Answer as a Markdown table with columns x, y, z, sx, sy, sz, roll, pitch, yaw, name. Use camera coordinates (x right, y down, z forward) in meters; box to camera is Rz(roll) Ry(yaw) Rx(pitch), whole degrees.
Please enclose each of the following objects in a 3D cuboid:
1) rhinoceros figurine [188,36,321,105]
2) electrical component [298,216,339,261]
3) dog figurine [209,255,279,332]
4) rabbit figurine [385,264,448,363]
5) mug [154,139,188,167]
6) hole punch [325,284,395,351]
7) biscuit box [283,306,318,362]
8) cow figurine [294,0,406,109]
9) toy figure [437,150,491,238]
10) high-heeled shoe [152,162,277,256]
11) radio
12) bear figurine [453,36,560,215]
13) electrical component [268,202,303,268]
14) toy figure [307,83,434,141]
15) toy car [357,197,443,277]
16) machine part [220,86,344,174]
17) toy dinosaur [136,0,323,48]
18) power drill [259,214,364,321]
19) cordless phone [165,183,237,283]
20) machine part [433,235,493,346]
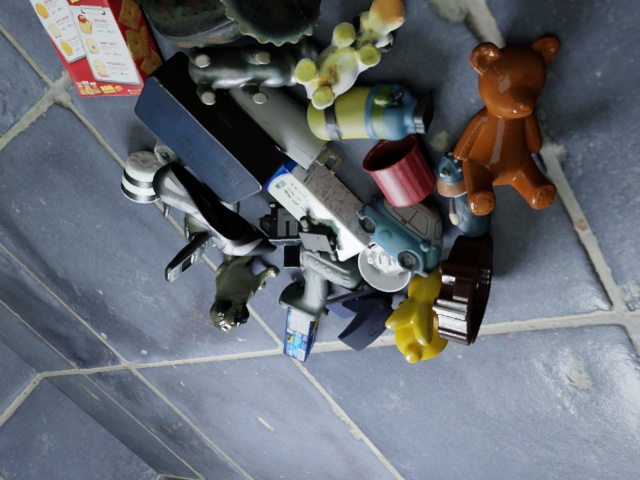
| x | y | z | sx | sy | sz | roll | pitch | yaw | name |
| --- | --- | --- | --- | --- | --- | --- | --- | --- | --- |
| -0.092 | -0.244 | 0.765 | 0.190 | 0.112 | 0.073 | -6 | 121 | -4 | rhinoceros figurine |
| -0.002 | -0.003 | 0.925 | 0.063 | 0.021 | 0.093 | 6 | 135 | 32 | electrical component |
| -0.199 | 0.120 | 1.156 | 0.121 | 0.190 | 0.172 | 39 | 140 | -9 | dog figurine |
| 0.183 | 0.127 | 0.983 | 0.122 | 0.162 | 0.173 | 24 | 122 | 27 | rabbit figurine |
| -0.232 | -0.170 | 0.951 | 0.110 | 0.107 | 0.080 | 11 | 137 | 25 | mug |
| 0.086 | 0.151 | 1.039 | 0.116 | 0.092 | 0.142 | -24 | 147 | 15 | hole punch |
| -0.042 | 0.200 | 1.237 | 0.059 | 0.063 | 0.202 | 21 | 139 | 11 | biscuit box |
| 0.044 | -0.248 | 0.715 | 0.167 | 0.098 | 0.068 | -41 | 96 | 10 | cow figurine |
| 0.213 | -0.072 | 0.813 | 0.058 | 0.064 | 0.154 | -1 | 132 | 43 | toy figure |
| -0.178 | -0.056 | 0.961 | 0.249 | 0.086 | 0.145 | 17 | 140 | -14 | high-heeled shoe |
| -0.177 | -0.165 | 0.847 | 0.229 | 0.073 | 0.131 | 46 | 149 | -14 | radio |
| 0.244 | -0.144 | 0.681 | 0.120 | 0.132 | 0.195 | -5 | 139 | -3 | bear figurine |
| -0.056 | -0.010 | 0.985 | 0.075 | 0.119 | 0.047 | 1 | 167 | 9 | electrical component |
| 0.068 | -0.182 | 0.771 | 0.180 | 0.089 | 0.082 | 12 | 128 | 25 | toy figure |
| 0.146 | -0.026 | 0.883 | 0.162 | 0.109 | 0.103 | 41 | 116 | 5 | toy car |
| -0.064 | -0.192 | 0.851 | 0.243 | 0.079 | 0.079 | 36 | 139 | -5 | machine part |
| -0.139 | -0.308 | 0.695 | 0.405 | 0.192 | 0.131 | -3 | 127 | 32 | toy dinosaur |
| -0.030 | 0.060 | 1.089 | 0.232 | 0.086 | 0.207 | 25 | 132 | 8 | power drill |
| -0.248 | -0.011 | 1.060 | 0.089 | 0.184 | 0.146 | 30 | 140 | 8 | cordless phone |
| 0.236 | 0.079 | 0.872 | 0.056 | 0.179 | 0.179 | 10 | 135 | 28 | machine part |
